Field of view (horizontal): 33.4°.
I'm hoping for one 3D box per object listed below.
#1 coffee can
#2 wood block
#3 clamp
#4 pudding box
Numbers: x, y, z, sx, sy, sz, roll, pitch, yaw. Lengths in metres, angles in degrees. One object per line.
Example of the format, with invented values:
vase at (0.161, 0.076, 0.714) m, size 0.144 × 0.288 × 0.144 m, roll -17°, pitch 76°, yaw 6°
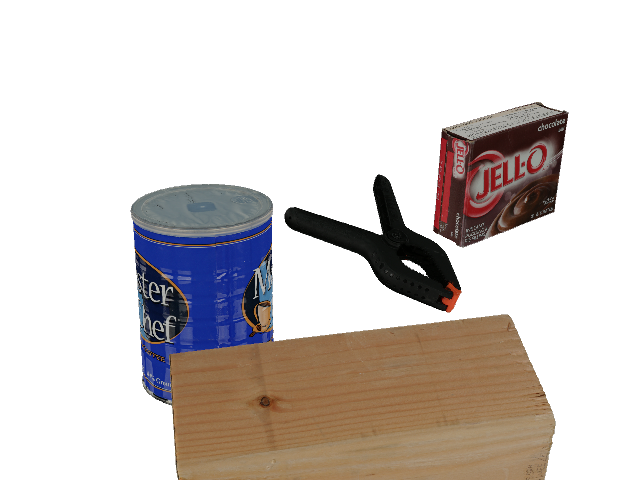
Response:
coffee can at (-0.086, 0.039, 0.795) m, size 0.103 × 0.140 × 0.103 m, roll 0°, pitch 20°, yaw 0°
wood block at (0.020, 0.114, 0.627) m, size 0.206 × 0.090 × 0.091 m, roll -6°, pitch 39°, yaw -6°
clamp at (0.070, 0.007, 1.205) m, size 0.164 × 0.036 × 0.210 m, roll -17°, pitch 50°, yaw -35°
pudding box at (0.143, -0.054, 0.846) m, size 0.113 × 0.090 × 0.039 m, roll -21°, pitch 36°, yaw -35°
